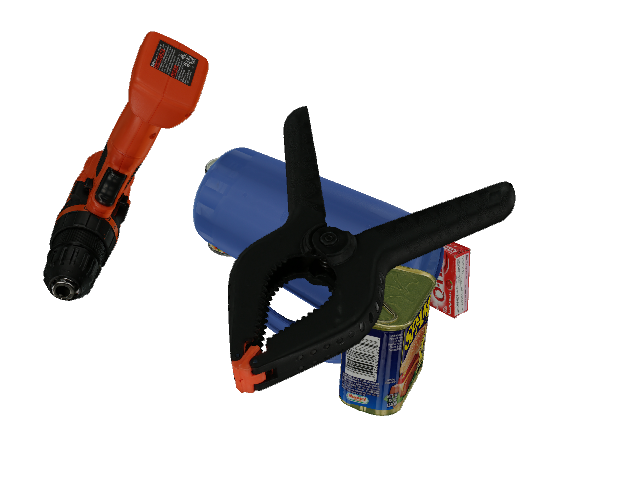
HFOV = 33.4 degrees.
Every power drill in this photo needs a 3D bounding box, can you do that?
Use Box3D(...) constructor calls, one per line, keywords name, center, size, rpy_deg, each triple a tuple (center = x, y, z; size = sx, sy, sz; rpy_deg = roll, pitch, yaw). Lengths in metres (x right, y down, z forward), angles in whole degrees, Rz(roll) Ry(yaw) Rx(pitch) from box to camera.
Box3D(name="power drill", center=(-0.161, -0.061, 0.856), size=(0.057, 0.188, 0.184), rpy_deg=(26, 33, -17))

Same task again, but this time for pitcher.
Box3D(name="pitcher", center=(-0.012, 0.006, 1.067), size=(0.243, 0.145, 0.149), rpy_deg=(26, 28, 26))

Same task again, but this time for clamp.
Box3D(name="clamp", center=(0.000, 0.002, 0.658), size=(0.165, 0.209, 0.036), rpy_deg=(28, -32, 25))

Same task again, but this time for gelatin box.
Box3D(name="gelatin box", center=(0.146, 0.040, 1.305), size=(0.030, 0.089, 0.073), rpy_deg=(-24, 34, -35))

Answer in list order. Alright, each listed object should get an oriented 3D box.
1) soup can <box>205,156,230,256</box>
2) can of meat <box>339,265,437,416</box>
Box3D(name="soup can", center=(-0.101, -0.041, 1.254), size=(0.068, 0.102, 0.068), rpy_deg=(0, 28, 0))
Box3D(name="can of meat", center=(0.052, 0.078, 0.852), size=(0.057, 0.084, 0.102), rpy_deg=(12, 26, 17))
